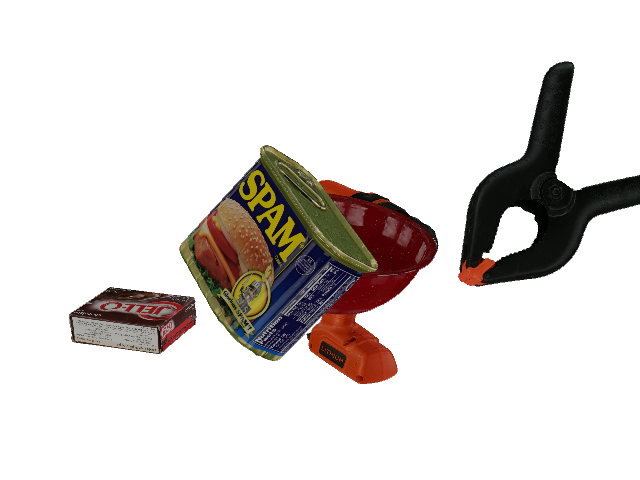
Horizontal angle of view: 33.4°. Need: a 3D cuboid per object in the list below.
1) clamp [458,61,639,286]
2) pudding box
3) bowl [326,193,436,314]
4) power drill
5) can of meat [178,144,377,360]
[{"bbox_3d":[0.166,-0.027,0.726,0.120,0.171,0.039,35,-10,8],"label":"clamp"},{"bbox_3d":[-0.207,0.088,1.185,0.114,0.039,0.090,4,17,19],"label":"pudding box"},{"bbox_3d":[0.009,0.015,0.866,0.162,0.055,0.162,8,23,-4],"label":"bowl"},{"bbox_3d":[0.047,0.045,1.076,0.057,0.188,0.185,-8,22,-32],"label":"power drill"},{"bbox_3d":[-0.028,0.008,0.635,0.057,0.084,0.102,27,22,-48],"label":"can of meat"}]
